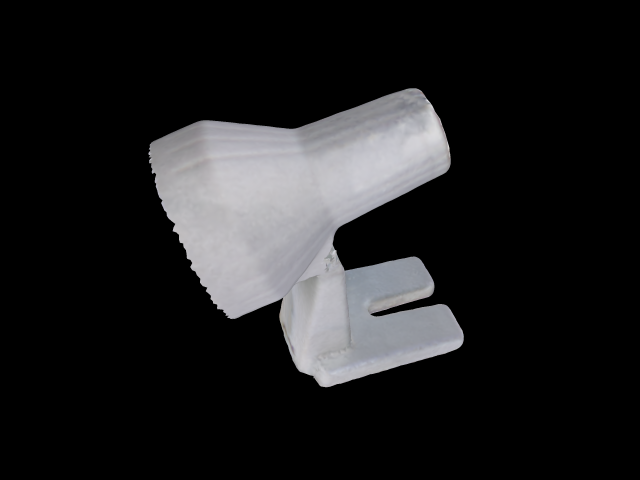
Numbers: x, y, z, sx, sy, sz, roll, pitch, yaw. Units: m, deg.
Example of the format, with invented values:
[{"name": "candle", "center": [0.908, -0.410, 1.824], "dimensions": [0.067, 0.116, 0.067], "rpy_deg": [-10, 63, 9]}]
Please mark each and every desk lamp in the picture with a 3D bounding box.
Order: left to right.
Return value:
[{"name": "desk lamp", "center": [0.004, 0.001, 0.400], "dimensions": [0.203, 0.214, 0.117], "rpy_deg": [-13, 47, -12]}]
